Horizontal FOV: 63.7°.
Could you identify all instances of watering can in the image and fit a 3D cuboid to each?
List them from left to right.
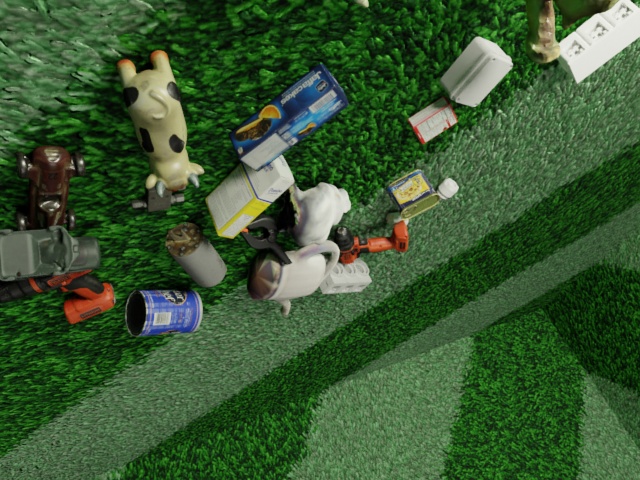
[{"bbox_3d":[-0.088,0.114,1.320,0.225,0.106,0.341,-1,142,-38],"label":"watering can"}]

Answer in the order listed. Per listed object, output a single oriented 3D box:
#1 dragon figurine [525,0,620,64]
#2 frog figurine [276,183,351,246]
[{"bbox_3d":[0.334,-0.399,0.663,0.122,0.247,0.402,-16,153,-8],"label":"dragon figurine"},{"bbox_3d":[0.003,-0.055,1.094,0.160,0.124,0.136,-1,105,-29],"label":"frog figurine"}]
